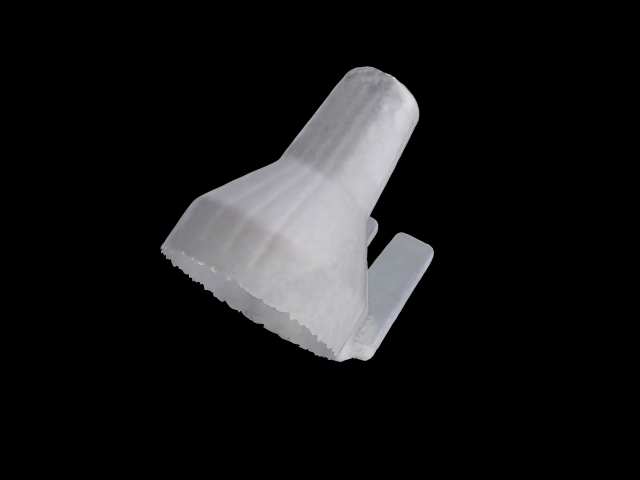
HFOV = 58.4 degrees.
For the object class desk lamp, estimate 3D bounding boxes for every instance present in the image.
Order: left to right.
[{"bbox_3d":[0.004,0.001,0.400,0.117,0.214,0.203,27,58,18],"label":"desk lamp"}]
